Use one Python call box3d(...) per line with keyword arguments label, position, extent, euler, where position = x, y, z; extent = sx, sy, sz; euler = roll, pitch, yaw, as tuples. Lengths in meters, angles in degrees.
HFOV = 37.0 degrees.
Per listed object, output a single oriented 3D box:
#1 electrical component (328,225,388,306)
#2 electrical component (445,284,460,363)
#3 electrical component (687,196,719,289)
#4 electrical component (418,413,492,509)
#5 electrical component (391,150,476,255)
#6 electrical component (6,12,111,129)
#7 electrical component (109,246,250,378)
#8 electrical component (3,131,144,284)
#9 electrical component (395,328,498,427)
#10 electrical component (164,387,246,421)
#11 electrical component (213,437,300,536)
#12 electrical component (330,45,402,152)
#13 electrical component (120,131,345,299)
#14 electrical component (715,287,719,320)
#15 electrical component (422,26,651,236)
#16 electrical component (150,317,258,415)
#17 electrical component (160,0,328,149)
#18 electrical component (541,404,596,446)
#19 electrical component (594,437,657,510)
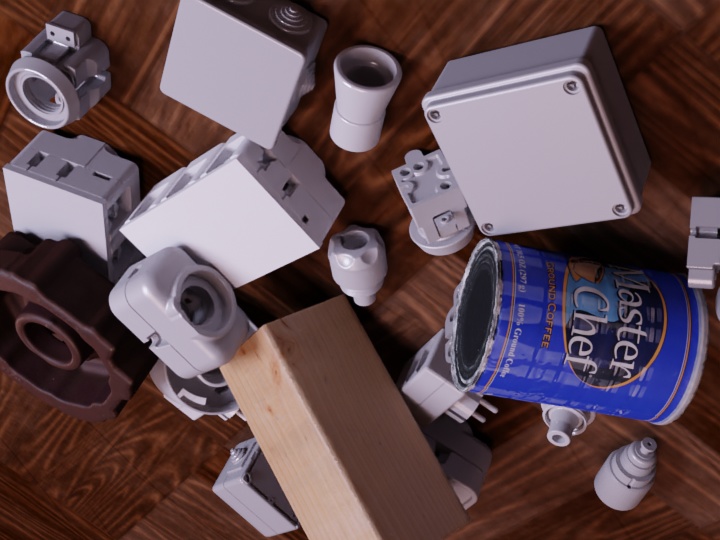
box3d(label="electrical component", position=(0.000, 0.000, 0.819), extent=(0.043, 0.043, 0.062), euler=(10, 136, 20))
box3d(label="electrical component", position=(0.101, 0.047, 0.792), extent=(0.057, 0.078, 0.058), euler=(19, 137, -18))
box3d(label="electrical component", position=(0.234, -0.020, 0.663), extent=(0.055, 0.066, 0.048), euler=(4, 177, 24))
box3d(label="electrical component", position=(0.062, 0.158, 0.929), extent=(0.095, 0.059, 0.053), euler=(33, 138, -5))
box3d(label="electrical component", position=(0.053, -0.043, 0.741), extent=(0.048, 0.066, 0.055), euler=(-24, 133, 2))
box3d(label="electrical component", position=(-0.222, -0.141, 0.790), extent=(0.058, 0.057, 0.078), euler=(20, 138, 10))
box3d(label="electrical component", position=(-0.134, 0.032, 0.819), extent=(0.059, 0.053, 0.095), euler=(-23, 117, 42))
box3d(label="electrical component", position=(-0.232, -0.034, 0.897), extent=(0.089, 0.061, 0.150), euler=(20, 138, 10))
box3d(label="electrical component", position=(0.076, 0.098, 0.871), extent=(0.077, 0.047, 0.065), euler=(34, 138, -6))
box3d(label="electrical component", position=(-0.128, 0.113, 0.996), extent=(0.077, 0.047, 0.066), euler=(41, 137, -14))
box3d(label="electrical component", position=(-0.099, 0.210, 1.065), extent=(0.096, 0.061, 0.061), euler=(45, 136, -18))
box3d(label="electrical component", position=(0.001, -0.110, 0.713), extent=(0.044, 0.044, 0.065), euler=(23, 143, 7))
box3d(label="electrical component", position=(-0.096, -0.043, 0.814), extent=(0.150, 0.061, 0.089), euler=(-24, 117, 42))
box3d(label="electrical component", position=(0.269, 0.027, 0.674), extent=(0.080, 0.080, 0.051), euler=(-10, 130, 35))
box3d(label="electrical component", position=(0.111, -0.083, 0.668), extent=(0.109, 0.056, 0.108), euler=(-7, 127, 33))
box3d(label="electrical component", position=(-0.130, 0.076, 0.927), extent=(0.099, 0.099, 0.064), euler=(45, 169, -18))
box3d(label="electrical component", position=(-0.077, -0.142, 0.716), extent=(0.100, 0.048, 0.099), euler=(28, 138, 1))
box3d(label="electrical component", position=(0.159, 0.106, 0.823), extent=(0.048, 0.062, 0.048), euler=(15, 137, 15))
box3d(label="electrical component", position=(0.217, 0.160, 0.861), extent=(0.040, 0.040, 0.078), euler=(23, 138, 7))
